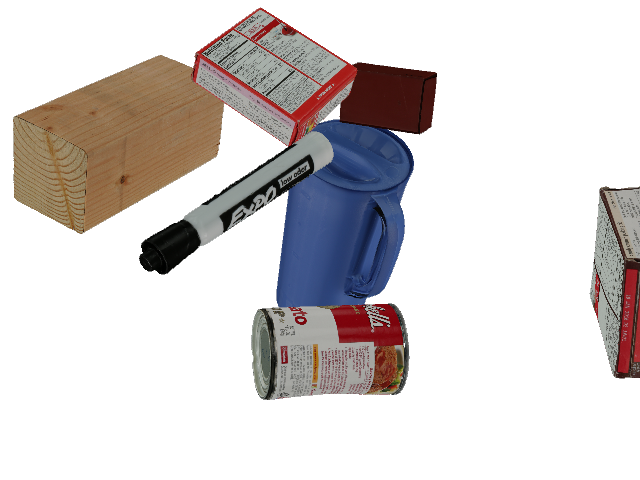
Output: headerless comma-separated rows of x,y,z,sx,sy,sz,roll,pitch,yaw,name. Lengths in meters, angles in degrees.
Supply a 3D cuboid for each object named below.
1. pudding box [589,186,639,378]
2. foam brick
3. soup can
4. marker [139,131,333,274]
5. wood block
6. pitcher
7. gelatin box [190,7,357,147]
0.209,0.025,0.715,0.039,0.090,0.113,0,28,4,pudding box
0.062,-0.131,0.978,0.078,0.051,0.053,11,18,17,foam brick
0.005,0.081,0.781,0.102,0.068,0.069,-1,0,-16,soup can
-0.040,-0.019,0.525,0.120,0.020,0.020,-36,22,-33,marker
-0.191,-0.099,1.040,0.090,0.091,0.205,26,36,22,wood block
0.022,-0.003,1.224,0.145,0.243,0.149,17,40,6,pitcher
-0.032,-0.113,0.729,0.089,0.030,0.073,34,52,12,gelatin box
